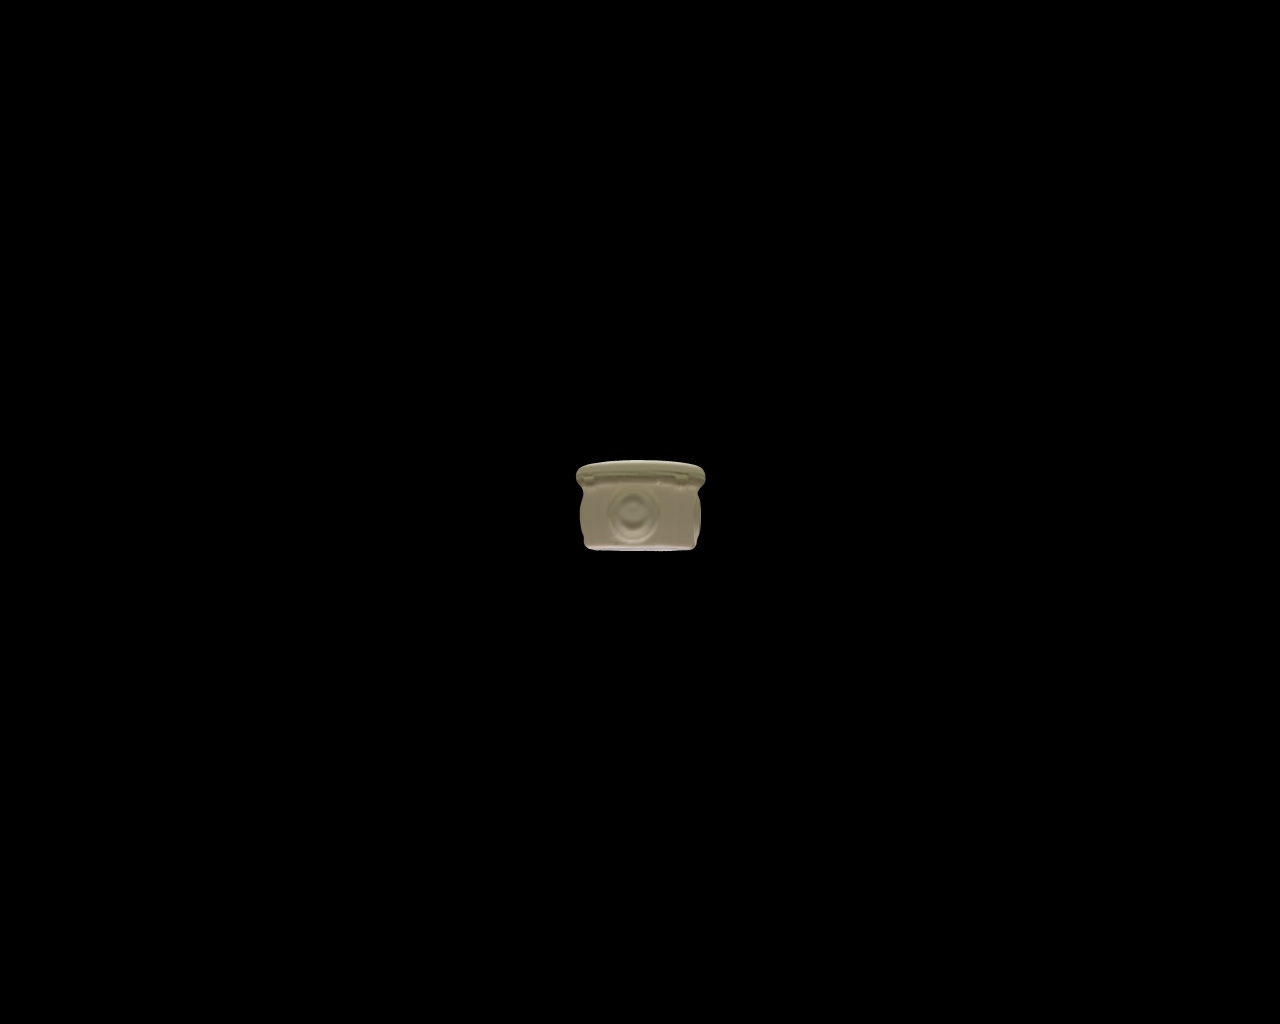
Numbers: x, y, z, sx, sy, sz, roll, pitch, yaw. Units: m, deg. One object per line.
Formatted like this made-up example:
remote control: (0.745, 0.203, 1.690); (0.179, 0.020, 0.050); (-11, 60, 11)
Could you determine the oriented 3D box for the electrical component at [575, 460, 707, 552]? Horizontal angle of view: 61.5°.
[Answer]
electrical component: (0.001, -0.003, 0.650); (0.080, 0.051, 0.080); (0, -4, 0)
